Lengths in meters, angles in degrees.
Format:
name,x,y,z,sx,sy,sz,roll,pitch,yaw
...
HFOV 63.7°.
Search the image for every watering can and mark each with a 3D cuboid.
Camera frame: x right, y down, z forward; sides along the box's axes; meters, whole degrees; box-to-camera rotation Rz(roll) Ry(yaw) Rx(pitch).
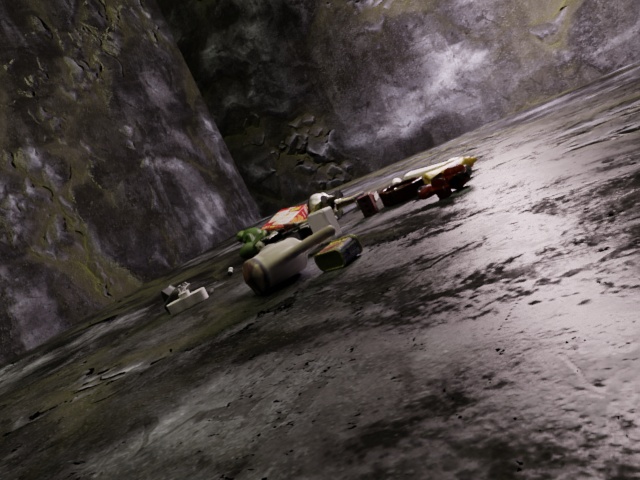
name,x,y,z,sx,sy,sz,roll,pitch,yaw
watering can,-0.094,0.050,1.408,0.227,0.104,0.343,-30,-4,-25

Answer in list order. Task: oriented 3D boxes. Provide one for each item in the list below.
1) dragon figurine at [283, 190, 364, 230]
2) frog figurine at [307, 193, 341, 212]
name,x,y,z,sx,sy,sz,roll,pitch,yaw
dragon figurine,0.007,-0.116,2.309,0.414,0.123,0.239,-21,-5,-43
frog figurine,0.024,-0.172,2.533,0.158,0.120,0.141,-13,45,24
